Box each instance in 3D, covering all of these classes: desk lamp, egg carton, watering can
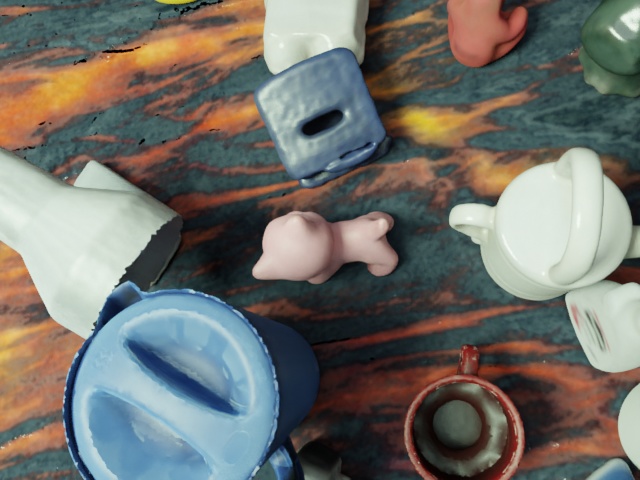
[{"bbox_3d":[-0.204,-0.007,0.501,0.203,0.214,0.118,32,87,13],"label":"desk lamp"},{"bbox_3d":[-0.002,-0.237,0.582,0.107,0.069,0.150,3,81,10],"label":"egg carton"},{"bbox_3d":[0.194,-0.011,0.448,0.172,0.194,0.101,-14,78,7],"label":"watering can"}]

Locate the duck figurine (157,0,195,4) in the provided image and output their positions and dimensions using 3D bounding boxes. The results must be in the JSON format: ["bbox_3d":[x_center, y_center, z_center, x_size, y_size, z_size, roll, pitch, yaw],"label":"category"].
[{"bbox_3d":[-0.158,-0.308,0.611,0.104,0.086,0.077,-16,78,6],"label":"duck figurine"}]

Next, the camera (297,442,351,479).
[{"bbox_3d":[0.011,0.264,0.477,0.136,0.101,0.143,21,84,12],"label":"camera"}]

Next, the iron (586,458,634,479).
[{"bbox_3d":[0.209,0.300,0.418,0.118,0.141,0.258,15,83,12],"label":"iron"}]

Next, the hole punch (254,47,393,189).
[{"bbox_3d":[0.005,-0.114,0.549,0.108,0.091,0.101,-25,77,4],"label":"hole punch"}]

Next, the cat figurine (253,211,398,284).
[{"bbox_3d":[0.005,0.002,0.515,0.127,0.118,0.067,-11,78,7],"label":"cat figurine"}]

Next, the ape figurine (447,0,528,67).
[{"bbox_3d":[0.155,-0.213,0.541,0.077,0.092,0.076,37,88,13],"label":"ape figurine"}]

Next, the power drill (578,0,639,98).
[{"bbox_3d":[0.293,-0.210,0.459,0.075,0.208,0.230,43,89,14],"label":"power drill"}]

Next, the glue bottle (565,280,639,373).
[{"bbox_3d":[0.235,0.064,0.439,0.037,0.173,0.078,-23,77,5],"label":"glue bottle"}]
